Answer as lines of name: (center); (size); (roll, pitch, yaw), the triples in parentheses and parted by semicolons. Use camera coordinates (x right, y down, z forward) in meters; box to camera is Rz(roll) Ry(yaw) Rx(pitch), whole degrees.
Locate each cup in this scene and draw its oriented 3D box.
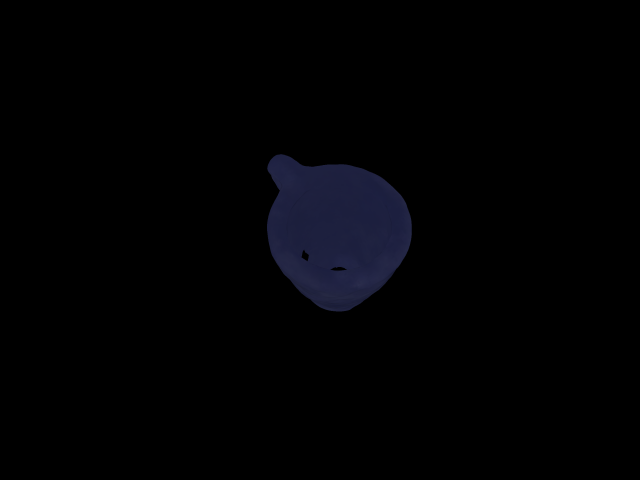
cup: (0.004, 0.001, 0.400); (0.092, 0.095, 0.117); (-36, 66, -18)
